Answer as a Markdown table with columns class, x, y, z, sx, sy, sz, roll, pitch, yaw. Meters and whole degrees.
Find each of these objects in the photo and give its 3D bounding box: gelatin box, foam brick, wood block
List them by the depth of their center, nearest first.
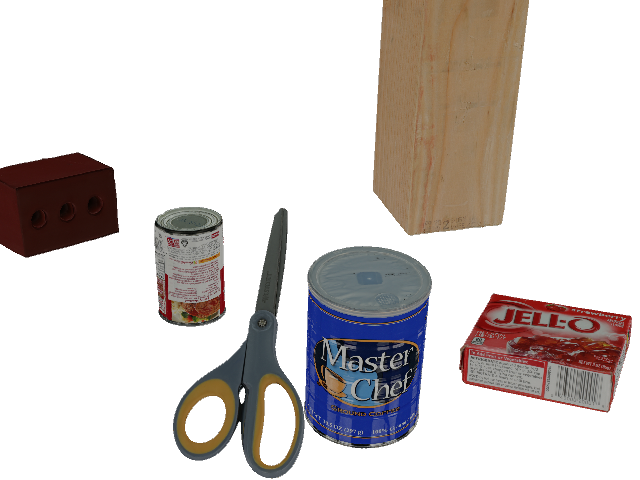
| class | x | y | z | sx | sy | sz | roll | pitch | yaw |
| --- | --- | --- | --- | --- | --- | --- | --- | --- | --- |
| gelatin box | 0.136 | 0.065 | 0.641 | 0.089 | 0.030 | 0.073 | 9 | 26 | 21 |
| foam brick | -0.194 | -0.027 | 0.772 | 0.078 | 0.053 | 0.051 | -18 | 29 | -36 |
| wood block | 0.103 | -0.119 | 0.873 | 0.090 | 0.206 | 0.091 | -7 | 30 | -15 |

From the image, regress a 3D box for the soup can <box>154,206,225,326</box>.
| class | x | y | z | sx | sy | sz | roll | pitch | yaw |
| --- | --- | --- | --- | --- | --- | --- | --- | --- | --- |
| soup can | -0.130 | 0.025 | 1.063 | 0.068 | 0.102 | 0.068 | 0 | 23 | 0 |

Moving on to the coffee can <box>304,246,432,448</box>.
| class | x | y | z | sx | sy | sz | roll | pitch | yaw |
| --- | --- | --- | --- | --- | --- | --- | --- | --- | --- |
| coffee can | 0.038 | 0.090 | 0.912 | 0.103 | 0.140 | 0.103 | 1 | 30 | -1 |

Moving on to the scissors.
| class | x | y | z | sx | sy | sz | roll | pitch | yaw |
| --- | --- | --- | --- | --- | --- | --- | --- | --- | --- |
| scissors | -0.058 | 0.069 | 0.735 | 0.096 | 0.202 | 0.016 | -10 | -32 | 1 |
